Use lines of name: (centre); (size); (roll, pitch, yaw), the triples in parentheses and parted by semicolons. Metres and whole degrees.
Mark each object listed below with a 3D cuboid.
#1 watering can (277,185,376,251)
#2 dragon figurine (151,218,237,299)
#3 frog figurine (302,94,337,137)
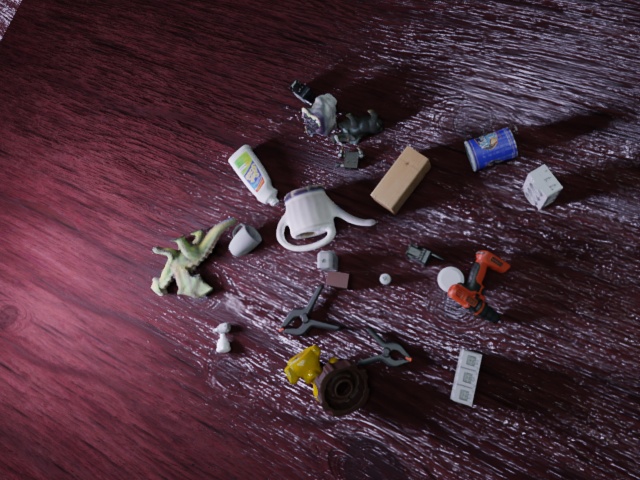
watering can: (0.005, -0.089, 1.771); (0.346, 0.103, 0.227); (-17, 73, 13)
dragon figurine: (-0.455, 0.091, 1.878); (0.408, 0.122, 0.243); (-19, 89, 13)
frog figurine: (0.022, -0.456, 1.854); (0.162, 0.135, 0.123); (-42, 28, -28)
